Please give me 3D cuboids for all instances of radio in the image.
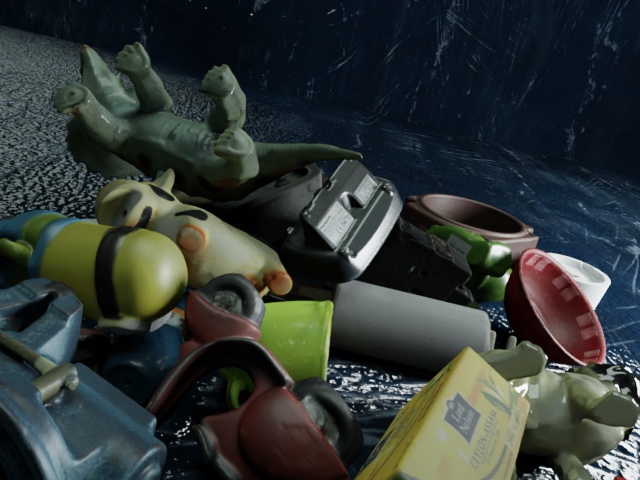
[{"bbox_3d":[-0.112,-0.041,0.700,0.229,0.073,0.131,-30,42,-26],"label":"radio"}]

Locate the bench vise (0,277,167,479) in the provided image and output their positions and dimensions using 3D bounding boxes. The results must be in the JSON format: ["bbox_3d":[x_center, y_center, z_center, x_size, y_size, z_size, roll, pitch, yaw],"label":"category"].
[{"bbox_3d":[-0.215,0.105,0.292,0.224,0.128,0.240,40,30,10],"label":"bench vise"}]

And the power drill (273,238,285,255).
[{"bbox_3d":[-0.036,-0.038,0.837,0.207,0.086,0.232,7,23,-25],"label":"power drill"}]

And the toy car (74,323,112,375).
[{"bbox_3d":[-0.268,0.091,0.420,0.202,0.053,0.089,-5,25,-36],"label":"toy car"}]

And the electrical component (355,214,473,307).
[{"bbox_3d":[0.110,0.048,0.634,0.134,0.115,0.058,32,23,-5],"label":"electrical component"}]

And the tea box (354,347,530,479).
[{"bbox_3d":[0.078,0.157,0.373,0.068,0.098,0.169,43,28,11],"label":"tea box"}]

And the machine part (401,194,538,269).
[{"bbox_3d":[0.249,-0.010,0.924,0.201,0.087,0.201,-2,25,-37],"label":"machine part"}]

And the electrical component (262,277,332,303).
[{"bbox_3d":[-0.032,0.059,0.642,0.102,0.045,0.078,19,20,14],"label":"electrical component"}]

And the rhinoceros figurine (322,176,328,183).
[{"bbox_3d":[-0.049,-0.100,0.943,0.190,0.112,0.073,25,25,7],"label":"rhinoceros figurine"}]

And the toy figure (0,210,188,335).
[{"bbox_3d":[-0.197,0.020,0.436,0.180,0.089,0.082,19,37,12],"label":"toy figure"}]

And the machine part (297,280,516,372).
[{"bbox_3d":[0.090,0.095,0.581,0.243,0.079,0.079,14,21,0],"label":"machine part"}]

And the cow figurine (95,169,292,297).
[{"bbox_3d":[-0.129,-0.002,0.543,0.195,0.085,0.127,29,14,-21],"label":"cow figurine"}]

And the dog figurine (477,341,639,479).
[{"bbox_3d":[0.211,0.151,0.513,0.173,0.121,0.190,29,12,26],"label":"dog figurine"}]

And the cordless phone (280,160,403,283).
[{"bbox_3d":[-0.001,-0.001,0.628,0.088,0.184,0.146,41,56,-9],"label":"cordless phone"}]

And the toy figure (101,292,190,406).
[{"bbox_3d":[-0.143,0.090,0.484,0.058,0.064,0.154,-23,12,12],"label":"toy figure"}]

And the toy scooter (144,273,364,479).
[{"bbox_3d":[-0.066,0.123,0.390,0.135,0.075,0.184,-35,70,-19],"label":"toy scooter"}]

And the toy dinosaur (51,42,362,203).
[{"bbox_3d":[-0.150,-0.107,0.622,0.405,0.131,0.192,25,-18,11],"label":"toy dinosaur"}]

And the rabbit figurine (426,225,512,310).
[{"bbox_3d":[0.200,0.049,0.756,0.170,0.121,0.159,19,7,-43],"label":"rabbit figurine"}]
